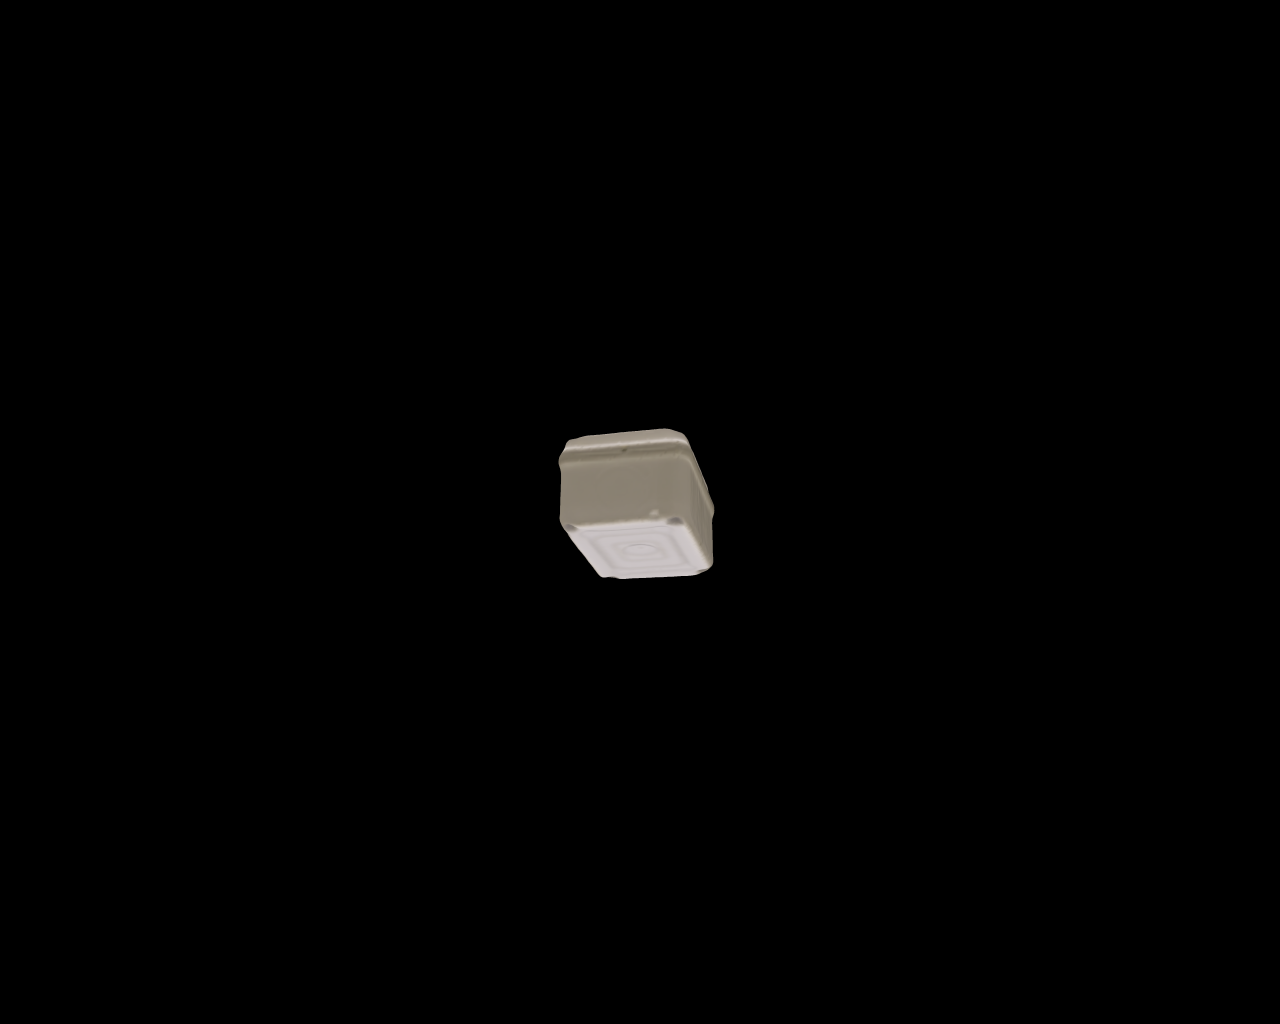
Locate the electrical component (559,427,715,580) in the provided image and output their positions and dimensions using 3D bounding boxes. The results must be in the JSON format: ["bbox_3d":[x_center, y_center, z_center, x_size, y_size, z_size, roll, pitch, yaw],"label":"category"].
[{"bbox_3d":[0.001,-0.003,0.650,0.078,0.057,0.113,-4,-20,11],"label":"electrical component"}]
